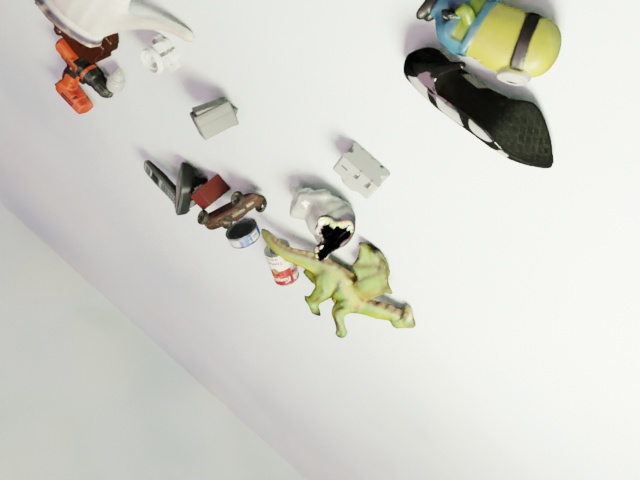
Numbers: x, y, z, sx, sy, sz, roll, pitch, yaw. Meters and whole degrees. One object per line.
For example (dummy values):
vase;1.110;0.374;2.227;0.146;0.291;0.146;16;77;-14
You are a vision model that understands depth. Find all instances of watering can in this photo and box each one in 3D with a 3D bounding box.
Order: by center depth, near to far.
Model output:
watering can;-0.430;-0.475;1.033;0.345;0.106;0.221;46;124;-11

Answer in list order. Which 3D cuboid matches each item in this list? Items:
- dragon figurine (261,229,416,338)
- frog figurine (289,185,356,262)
dragon figurine;0.060;0.078;1.190;0.408;0.125;0.239;46;128;-8
frog figurine;0.003;-0.055;1.099;0.134;0.123;0.163;68;175;-45
